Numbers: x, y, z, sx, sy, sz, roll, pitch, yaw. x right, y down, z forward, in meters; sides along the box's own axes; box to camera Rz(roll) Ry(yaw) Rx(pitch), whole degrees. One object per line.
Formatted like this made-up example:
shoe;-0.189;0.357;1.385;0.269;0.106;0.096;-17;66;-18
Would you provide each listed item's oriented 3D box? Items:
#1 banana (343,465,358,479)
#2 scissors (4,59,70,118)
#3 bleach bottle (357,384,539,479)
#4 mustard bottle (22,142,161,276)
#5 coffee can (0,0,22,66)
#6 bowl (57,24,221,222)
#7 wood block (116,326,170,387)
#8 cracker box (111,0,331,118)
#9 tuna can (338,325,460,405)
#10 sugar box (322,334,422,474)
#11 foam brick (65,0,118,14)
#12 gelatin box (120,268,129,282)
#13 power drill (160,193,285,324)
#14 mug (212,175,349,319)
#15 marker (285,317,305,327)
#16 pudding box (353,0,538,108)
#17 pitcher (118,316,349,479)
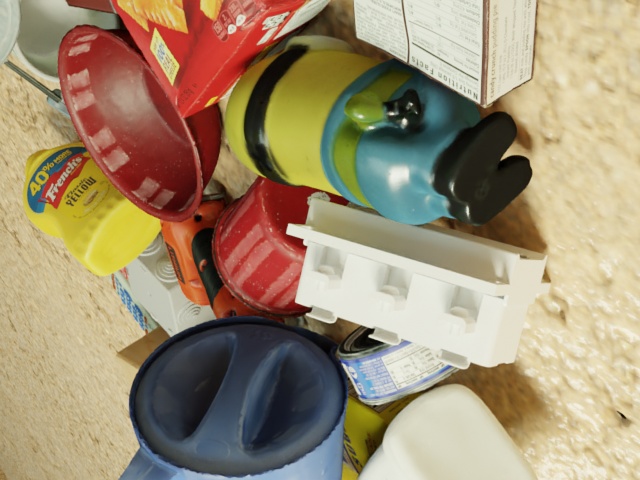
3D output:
banana;0.022;0.210;0.924;0.069;0.037;0.198;57;155;3
scissors;-0.200;-0.102;0.888;0.096;0.016;0.201;40;179;4
bleach bottle;0.056;0.180;0.698;0.102;0.068;0.251;53;154;13
mustard bottle;-0.225;-0.043;0.997;0.192;0.096;0.058;31;166;44
coffee can;-0.280;-0.170;0.775;0.140;0.102;0.103;32;147;61
bowl;-0.124;-0.095;0.797;0.162;0.055;0.162;33;143;29
wood block;-0.095;0.146;0.995;0.206;0.090;0.091;17;134;54
cracker box;-0.089;-0.196;0.611;0.214;0.072;0.164;58;154;-1
tuna can;0.054;0.062;0.642;0.034;0.086;0.086;62;154;-7
sugar box;0.049;0.144;0.790;0.176;0.048;0.093;22;137;48
foam brick;-0.147;-0.192;0.740;0.078;0.053;0.051;23;139;50
gelatin box;-0.199;-0.006;1.071;0.073;0.030;0.089;47;153;19
power drill;-0.063;0.065;0.822;0.188;0.057;0.184;-125;21;-48
mug;-0.004;0.001;0.681;0.117;0.093;0.082;39;149;-2
marker;-0.044;0.078;0.908;0.020;0.020;0.121;58;154;-3
pudding box;0.054;-0.127;0.479;0.090;0.039;0.113;36;149;35
pitcher;-0.054;0.184;0.710;0.145;0.149;0.243;-97;4;-52
